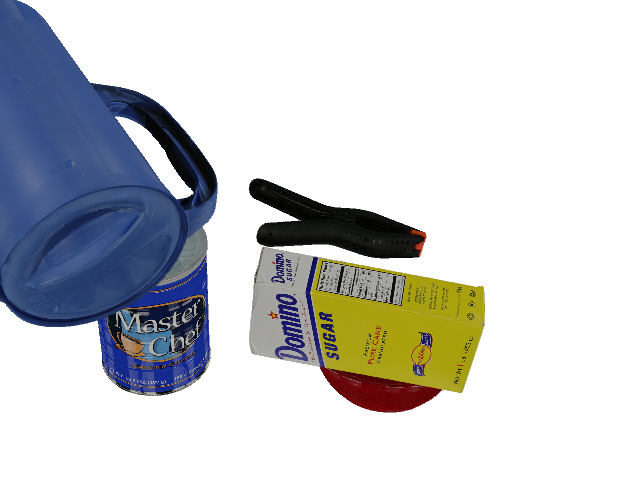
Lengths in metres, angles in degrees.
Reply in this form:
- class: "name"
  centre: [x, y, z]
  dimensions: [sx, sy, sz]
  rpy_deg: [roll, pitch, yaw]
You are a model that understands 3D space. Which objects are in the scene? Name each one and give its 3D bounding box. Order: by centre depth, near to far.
- class: "pitcher"
  centre: [-0.195, -0.069, 0.775]
  dimensions: [0.145, 0.243, 0.149]
  rpy_deg: [-44, -33, 14]
- class: "sugar box"
  centre: [0.034, 0.064, 0.836]
  dimensions: [0.176, 0.048, 0.093]
  rpy_deg: [8, -43, 1]
- class: "coffee can"
  centre: [-0.151, 0.055, 0.961]
  dimensions: [0.103, 0.140, 0.103]
  rpy_deg: [2, 40, -2]
- class: "bowl"
  centre: [0.065, 0.124, 1.069]
  dimensions: [0.162, 0.055, 0.162]
  rpy_deg: [2, 25, -1]
- class: "clamp"
  centre: [0.017, -0.012, 1.197]
  dimensions: [0.210, 0.036, 0.164]
  rpy_deg: [14, 21, -5]
